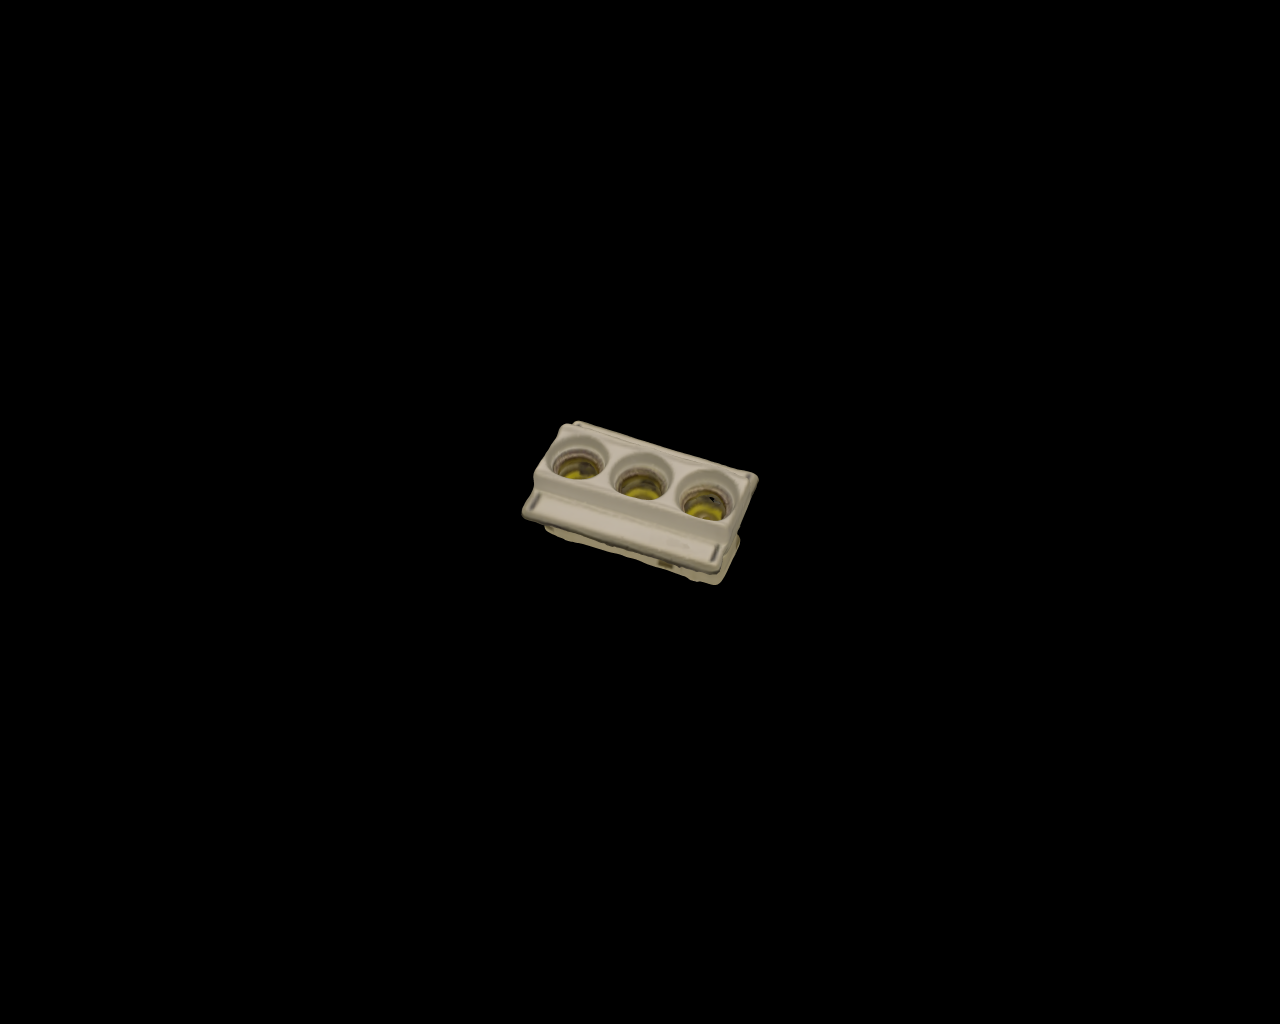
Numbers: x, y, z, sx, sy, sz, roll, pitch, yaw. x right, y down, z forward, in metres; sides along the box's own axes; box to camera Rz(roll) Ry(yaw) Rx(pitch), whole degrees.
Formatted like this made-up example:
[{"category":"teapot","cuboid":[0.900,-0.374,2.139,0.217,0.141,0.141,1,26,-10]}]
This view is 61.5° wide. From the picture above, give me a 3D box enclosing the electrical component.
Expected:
[{"category":"electrical component","cuboid":[0.001,-0.003,0.650,0.121,0.079,0.063,17,-39,14]}]
